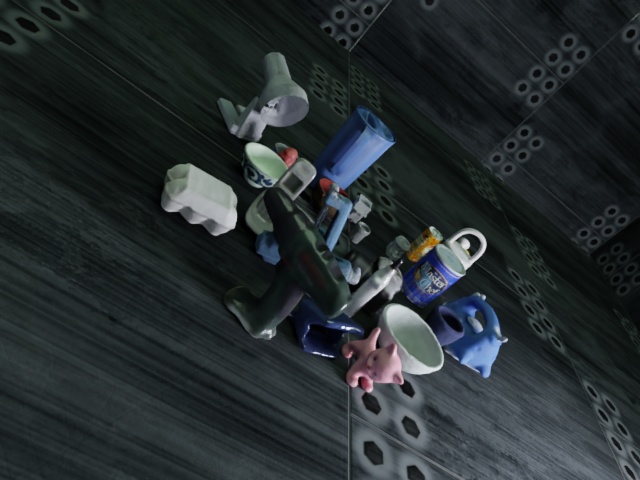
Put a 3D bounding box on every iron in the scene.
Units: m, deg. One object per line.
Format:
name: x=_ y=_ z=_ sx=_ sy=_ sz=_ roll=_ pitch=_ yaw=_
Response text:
iron: x=0.384 y=0.208 z=1.438 sx=0.119 sy=0.141 sz=0.258 roll=32 pitch=29 yaw=-23

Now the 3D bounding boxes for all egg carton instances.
egg carton: x=-0.223 y=-0.076 z=1.074 sx=0.151 sy=0.069 sz=0.107 roll=29 pitch=30 yaw=-28

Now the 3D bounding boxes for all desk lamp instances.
desk lamp: x=-0.139 y=-0.345 z=1.420 sx=0.118 sy=0.213 sz=0.203 roll=13 pitch=40 yaw=-47

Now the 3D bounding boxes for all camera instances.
camera: x=0.116 y=0.074 z=1.300 sx=0.137 sy=0.100 sz=0.143 roll=42 pitch=26 yaw=-4

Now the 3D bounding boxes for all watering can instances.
watering can: x=0.382 y=0.040 z=1.621 sx=0.101 sy=0.193 sz=0.173 roll=36 pitch=27 yaw=-15

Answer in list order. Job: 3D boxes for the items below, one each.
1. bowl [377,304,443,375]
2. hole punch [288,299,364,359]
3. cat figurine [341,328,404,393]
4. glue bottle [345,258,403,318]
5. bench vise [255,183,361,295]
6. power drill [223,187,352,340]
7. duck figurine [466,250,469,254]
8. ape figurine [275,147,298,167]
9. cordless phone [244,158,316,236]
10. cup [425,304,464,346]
bowl: x=0.175 y=0.220 z=1.203 sx=0.168 sy=0.074 sz=0.167 roll=34 pitch=28 yaw=-20
hole punch: x=0.011 y=0.150 z=1.053 sx=0.109 sy=0.091 sz=0.101 roll=21 pitch=34 yaw=-39
cat figurine: x=0.105 y=0.220 z=1.055 sx=0.067 sy=0.117 sz=0.127 roll=28 pitch=30 yaw=-29
glue bottle: x=0.110 y=0.094 z=1.181 sx=0.037 sy=0.173 sz=0.078 roll=46 pitch=26 yaw=5
bench vise: x=0.009 y=-0.004 z=1.127 sx=0.208 sy=0.219 sz=0.121 roll=27 pitch=31 yaw=-31
power drill: x=-0.064 y=0.057 z=0.950 sx=0.229 sy=0.208 sz=0.076 roll=47 pitch=26 yaw=7
duck figurine: x=0.419 y=0.055 z=1.772 sx=0.078 sy=0.086 sz=0.104 roll=9 pitch=43 yaw=-49
ape figurine: x=-0.091 y=-0.191 z=1.400 sx=0.076 sy=0.092 sz=0.077 roll=16 pitch=38 yaw=-44
cordless phone: x=-0.051 y=-0.065 z=1.170 sx=0.148 sy=0.184 sz=0.094 roll=40 pitch=27 yaw=-9
cup: x=0.279 y=0.211 z=1.339 sx=0.118 sy=0.094 sz=0.091 roll=1 pitch=49 yaw=-54
